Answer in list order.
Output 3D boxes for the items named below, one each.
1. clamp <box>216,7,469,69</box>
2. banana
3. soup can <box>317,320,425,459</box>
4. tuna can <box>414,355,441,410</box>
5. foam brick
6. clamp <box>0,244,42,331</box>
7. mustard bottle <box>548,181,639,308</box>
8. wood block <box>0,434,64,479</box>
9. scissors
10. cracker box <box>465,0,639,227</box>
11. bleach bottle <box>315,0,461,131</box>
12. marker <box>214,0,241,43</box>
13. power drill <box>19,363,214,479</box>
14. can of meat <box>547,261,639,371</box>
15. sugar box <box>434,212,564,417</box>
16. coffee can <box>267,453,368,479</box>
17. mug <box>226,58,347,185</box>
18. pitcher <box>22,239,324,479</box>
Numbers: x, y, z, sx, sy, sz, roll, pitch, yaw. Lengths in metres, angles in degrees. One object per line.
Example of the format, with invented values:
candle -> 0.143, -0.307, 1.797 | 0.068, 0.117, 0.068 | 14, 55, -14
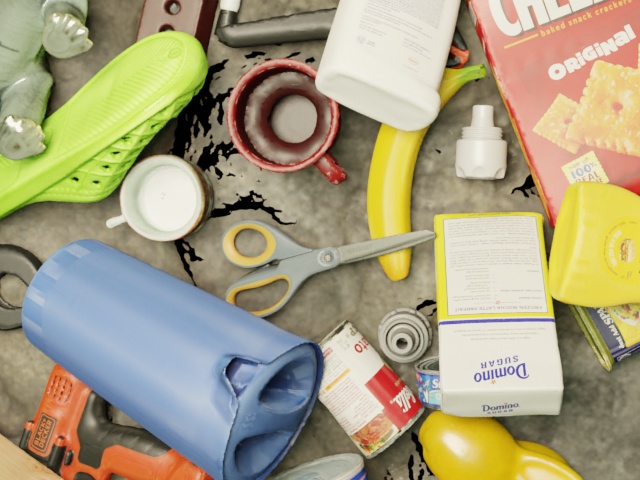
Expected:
clamp -> 0.026, -0.193, 0.915 | 0.210, 0.036, 0.164 | 35, 89, 2
banana -> 0.075, -0.066, 0.909 | 0.070, 0.037, 0.198 | 30, 107, 37
soup can -> 0.032, 0.128, 0.919 | 0.068, 0.068, 0.102 | -42, 86, 8
tuna can -> 0.124, 0.117, 0.897 | 0.086, 0.086, 0.034 | -7, 94, 8
foam brick -> -0.122, -0.200, 0.931 | 0.053, 0.051, 0.078 | 13, 95, 7
clamp -> -0.311, 0.024, 0.976 | 0.171, 0.039, 0.120 | 12, 99, 3
mustard bottle -> 0.280, 0.016, 0.831 | 0.191, 0.058, 0.096 | 10, 90, -6
wood block -> -0.338, 0.203, 0.931 | 0.206, 0.090, 0.090 | 28, 102, 23
scissors -> -0.006, 0.001, 0.924 | 0.202, 0.016, 0.096 | -30, 81, 20
cracker box -> 0.231, -0.137, 0.876 | 0.164, 0.072, 0.214 | -20, 89, 8
bleach bottle -> 0.080, -0.221, 0.869 | 0.102, 0.068, 0.250 | 23, 73, -12
marker -> -0.074, -0.234, 0.939 | 0.020, 0.020, 0.121 | 11, 95, 7
power drill -> -0.187, 0.219, 0.942 | 0.188, 0.057, 0.184 | 22, 97, 19
can of meat -> 0.251, 0.044, 0.891 | 0.084, 0.057, 0.102 | -29, 90, 6
sugar box -> 0.140, 0.057, 0.860 | 0.093, 0.048, 0.176 | -2, 53, 7
coffee can -> 0.009, 0.267, 0.912 | 0.103, 0.102, 0.140 | -18, 91, 8
mug -> -0.018, -0.094, 0.907 | 0.093, 0.081, 0.117 | -43, 87, 8
pitcher -> -0.126, 0.099, 0.894 | 0.243, 0.144, 0.149 | 27, 115, 25
